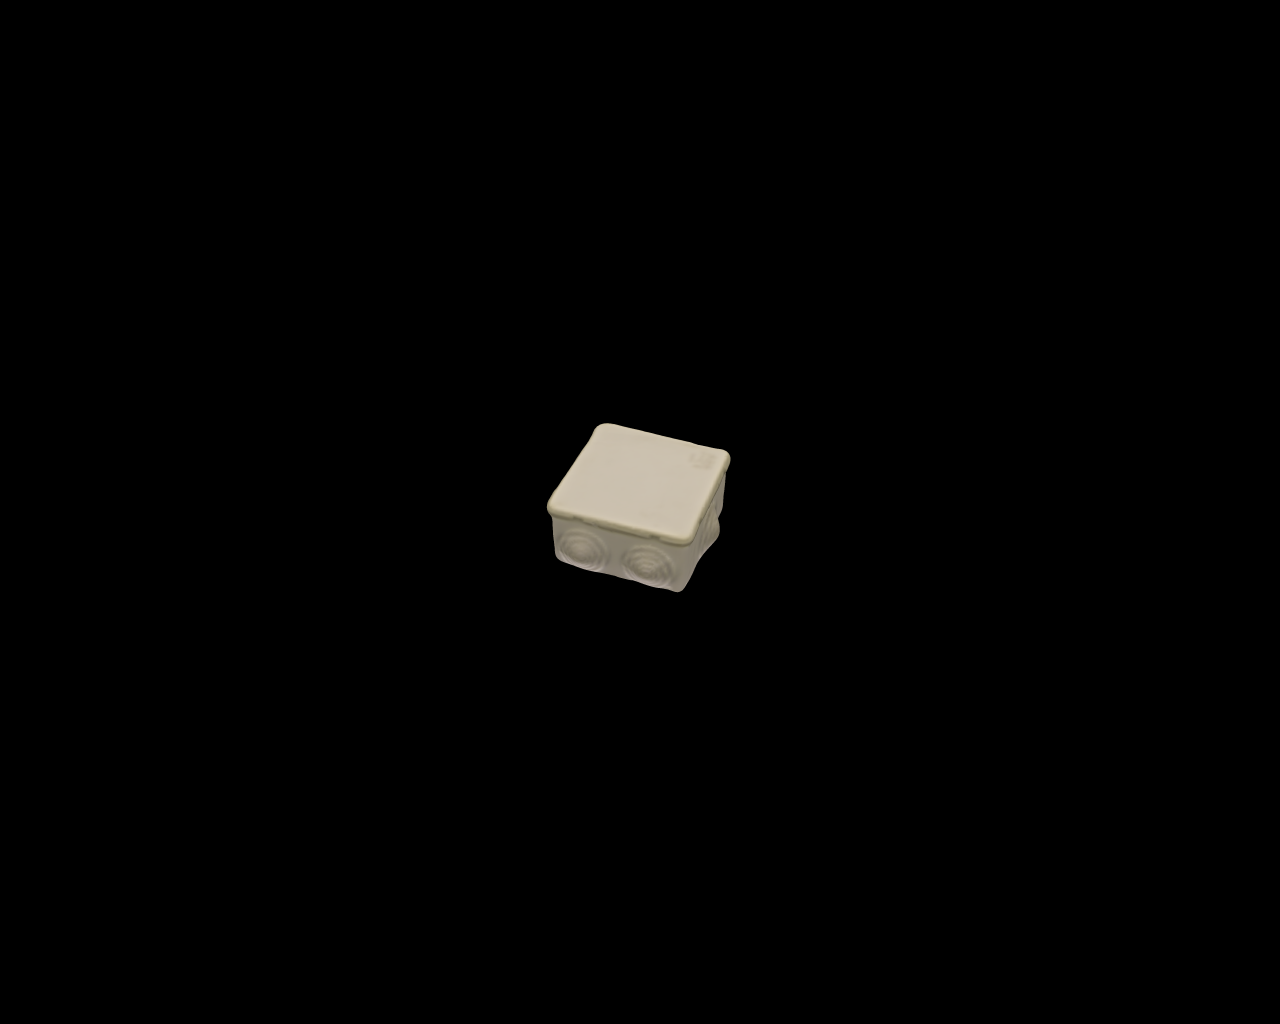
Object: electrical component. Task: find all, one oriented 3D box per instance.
[{"bbox_3d":[0.001,-0.003,0.650,0.100,0.048,0.100,14,44,15],"label":"electrical component"}]
